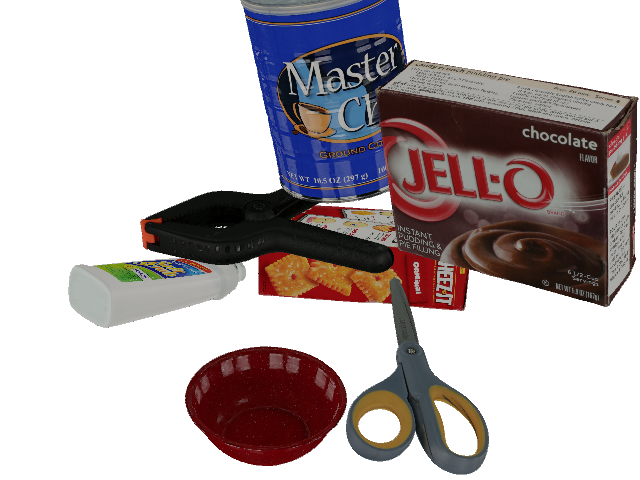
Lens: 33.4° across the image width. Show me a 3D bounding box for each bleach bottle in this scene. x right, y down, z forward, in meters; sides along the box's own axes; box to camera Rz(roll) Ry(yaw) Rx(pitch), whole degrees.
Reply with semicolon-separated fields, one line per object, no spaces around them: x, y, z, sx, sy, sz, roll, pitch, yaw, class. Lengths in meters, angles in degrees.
-0.211;0.058;1.465;0.250;0.068;0.103;-10;27;-44;bleach bottle

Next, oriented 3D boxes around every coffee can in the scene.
0.009;-0.111;0.721;0.103;0.140;0.103;-9;30;5;coffee can

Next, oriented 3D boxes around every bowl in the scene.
-0.054;0.176;1.077;0.162;0.055;0.162;1;31;-1;bowl

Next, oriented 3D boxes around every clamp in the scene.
-0.049;-0.020;0.929;0.210;0.036;0.164;-2;32;-2;clamp

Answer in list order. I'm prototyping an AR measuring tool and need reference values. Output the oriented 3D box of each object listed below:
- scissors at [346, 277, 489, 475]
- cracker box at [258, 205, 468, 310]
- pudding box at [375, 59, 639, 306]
0.045;0.085;0.712;0.096;0.016;0.202;-6;33;-18;scissors
0.053;0.016;1.147;0.214;0.072;0.164;5;15;9;cracker box
0.084;-0.028;0.480;0.114;0.090;0.039;14;43;32;pudding box
